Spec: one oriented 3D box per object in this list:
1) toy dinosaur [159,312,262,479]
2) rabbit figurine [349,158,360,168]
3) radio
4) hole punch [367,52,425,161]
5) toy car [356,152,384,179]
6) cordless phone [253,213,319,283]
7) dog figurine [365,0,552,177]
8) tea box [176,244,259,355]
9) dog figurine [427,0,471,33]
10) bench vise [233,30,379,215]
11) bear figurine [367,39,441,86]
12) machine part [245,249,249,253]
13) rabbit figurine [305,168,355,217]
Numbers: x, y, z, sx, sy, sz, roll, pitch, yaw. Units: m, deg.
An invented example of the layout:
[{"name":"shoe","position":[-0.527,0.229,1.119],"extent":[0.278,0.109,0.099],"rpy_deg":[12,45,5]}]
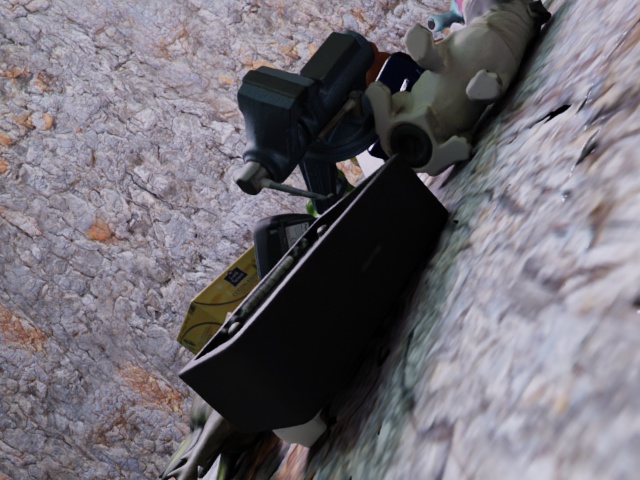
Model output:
[{"name":"toy dinosaur","position":[-0.100,0.193,0.619],"extent":[0.471,0.105,0.198],"rpy_deg":[101,-166,-72]},{"name":"rabbit figurine","position":[0.135,-0.204,0.989],"extent":[0.162,0.122,0.173],"rpy_deg":[7,-83,-68]},{"name":"radio","position":[0.000,0.039,0.423],"extent":[0.131,0.073,0.229],"rpy_deg":[-36,8,49]},{"name":"hole punch","position":[0.118,-0.150,0.657],"extent":[0.092,0.116,0.142],"rpy_deg":[-93,25,-53]},{"name":"toy car","position":[0.088,-0.131,0.860],"extent":[0.089,0.053,0.202],"rpy_deg":[-47,46,31]},{"name":"cordless phone","position":[-0.019,0.047,0.688],"extent":[0.184,0.089,0.146],"rpy_deg":[61,-162,-79]},{"name":"dog figurine","position":[0.151,-0.163,0.567],"extent":[0.190,0.121,0.172],"rpy_deg":[-40,-6,-41]},{"name":"tea box","position":[-0.128,0.093,0.800],"extent":[0.169,0.068,0.098],"rpy_deg":[-46,-11,-51]},{"name":"dog figurine","position":[0.313,-0.460,0.992],"extent":[0.219,0.192,0.108],"rpy_deg":[-32,-48,-25]},{"name":"bench vise","position":[-0.003,-0.099,0.590],"extent":[0.240,0.129,0.223],"rpy_deg":[75,-148,-56]},{"name":"bear figurine","position":[0.107,-0.227,0.764],"extent":[0.132,0.196,0.120],"rpy_deg":[-134,42,-53]},{"name":"machine part","position":[-0.095,0.090,1.067],"extent":[0.056,0.179,0.179],"rpy_deg":[-59,1,22]},{"name":"rabbit figurine","position":[-0.002,-0.002,0.805],"extent":[0.170,0.121,0.159],"rpy_deg":[-48,-12,-17]}]
